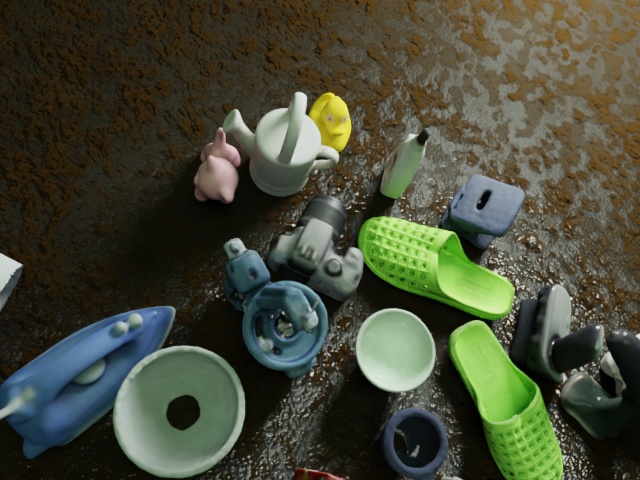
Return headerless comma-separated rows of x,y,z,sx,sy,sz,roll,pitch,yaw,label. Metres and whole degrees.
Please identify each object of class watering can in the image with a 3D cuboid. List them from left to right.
-0.057,-0.148,0.866,0.173,0.194,0.101,-6,73,-14,watering can

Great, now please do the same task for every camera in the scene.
0.008,0.003,0.878,0.143,0.100,0.137,25,68,-3,camera

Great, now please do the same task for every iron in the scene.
-0.296,0.156,0.738,0.259,0.141,0.118,-40,83,-21,iron

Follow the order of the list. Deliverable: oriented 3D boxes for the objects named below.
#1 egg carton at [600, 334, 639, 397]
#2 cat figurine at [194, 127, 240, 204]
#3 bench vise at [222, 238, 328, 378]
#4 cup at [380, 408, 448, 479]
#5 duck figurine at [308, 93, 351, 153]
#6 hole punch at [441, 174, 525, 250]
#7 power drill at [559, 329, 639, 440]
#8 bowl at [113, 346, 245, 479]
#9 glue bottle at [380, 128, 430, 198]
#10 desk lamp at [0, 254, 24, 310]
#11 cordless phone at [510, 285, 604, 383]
0.541,0.208,0.940,0.150,0.069,0.107,-22,77,-18,egg carton
-0.155,-0.108,0.872,0.067,0.117,0.128,6,70,-10,cat figurine
-0.072,0.088,0.767,0.207,0.219,0.122,39,68,3,bench vise
0.126,0.298,0.805,0.092,0.095,0.117,-14,75,-16,cup
0.021,-0.208,0.962,0.077,0.086,0.104,-1,71,-12,duck figurine
0.271,-0.052,0.960,0.101,0.091,0.109,34,68,1,hole punch
0.453,0.233,0.837,0.229,0.208,0.076,44,68,5,power drill
-0.187,0.231,0.772,0.167,0.074,0.167,4,70,-11,bowl
0.141,-0.133,0.915,0.037,0.173,0.078,15,69,-6,glue bottle
-0.462,0.057,0.697,0.203,0.213,0.118,25,68,-3,desk lamp
0.379,0.134,0.868,0.094,0.185,0.147,17,69,-6,cordless phone
